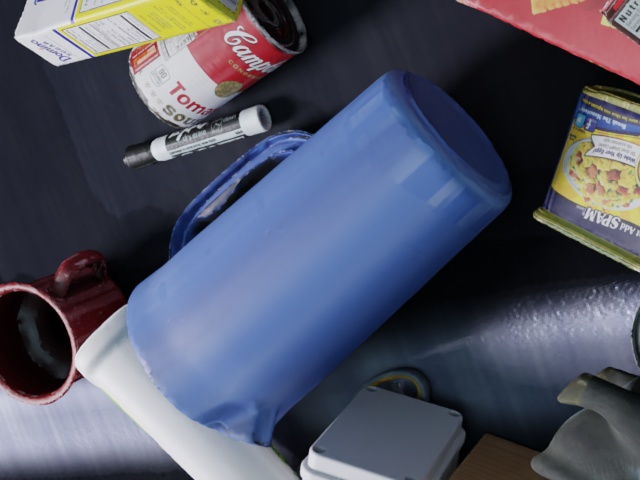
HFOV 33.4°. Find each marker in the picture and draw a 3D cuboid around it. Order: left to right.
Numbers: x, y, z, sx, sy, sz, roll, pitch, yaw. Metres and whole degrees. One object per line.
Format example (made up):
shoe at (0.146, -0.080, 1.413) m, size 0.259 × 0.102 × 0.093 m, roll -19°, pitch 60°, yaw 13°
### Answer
marker at (-0.090, -0.071, 0.757) m, size 0.121 × 0.020 × 0.020 m, roll -14°, pitch 96°, yaw 27°

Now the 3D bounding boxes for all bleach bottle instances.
bleach bottle at (-0.058, 0.154, 0.738) m, size 0.068 × 0.102 × 0.251 m, roll -45°, pitch 73°, yaw -6°

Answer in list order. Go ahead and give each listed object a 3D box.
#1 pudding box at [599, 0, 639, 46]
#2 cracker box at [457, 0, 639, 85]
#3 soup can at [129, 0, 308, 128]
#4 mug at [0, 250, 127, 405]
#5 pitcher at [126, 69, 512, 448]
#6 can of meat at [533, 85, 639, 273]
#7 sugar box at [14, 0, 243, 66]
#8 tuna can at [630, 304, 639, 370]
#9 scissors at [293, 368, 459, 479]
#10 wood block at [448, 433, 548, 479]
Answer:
pudding box at (0.210, -0.115, 0.522) m, size 0.113 × 0.039 × 0.090 m, roll 35°, pitch 114°, yaw -4°
cracker box at (0.134, -0.201, 0.590) m, size 0.214 × 0.072 × 0.164 m, roll 30°, pitch 112°, yaw 17°
soup can at (-0.069, -0.127, 0.705) m, size 0.102 × 0.068 × 0.068 m, roll -30°, pitch 89°, yaw 27°
mug at (-0.192, 0.057, 0.800) m, size 0.093 × 0.081 × 0.117 m, roll 30°, pitch 113°, yaw 16°
pitcher at (-0.004, 0.001, 0.683) m, size 0.149 × 0.145 × 0.243 m, roll 46°, pitch 113°, yaw -5°
can of meat at (0.180, -0.035, 0.602) m, size 0.102 × 0.057 × 0.084 m, roll 34°, pitch 115°, yaw 46°
sugar box at (-0.118, -0.173, 0.690) m, size 0.177 × 0.048 × 0.093 m, roll -4°, pitch 64°, yaw 42°
tuna can at (0.229, 0.055, 0.628) m, size 0.086 × 0.033 × 0.086 m, roll 6°, pitch 105°, yaw 24°
scissors at (0.020, 0.172, 0.765) m, size 0.096 × 0.016 × 0.202 m, roll 45°, pitch 117°, yaw 9°
wood block at (0.178, 0.207, 0.657) m, size 0.206 × 0.090 × 0.090 m, roll 18°, pitch 108°, yaw 21°
